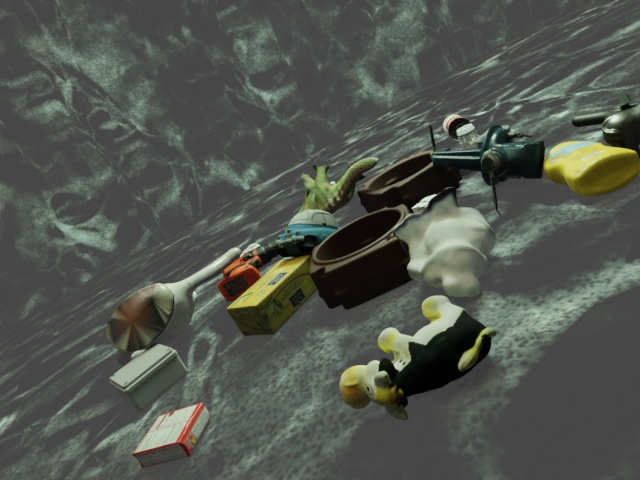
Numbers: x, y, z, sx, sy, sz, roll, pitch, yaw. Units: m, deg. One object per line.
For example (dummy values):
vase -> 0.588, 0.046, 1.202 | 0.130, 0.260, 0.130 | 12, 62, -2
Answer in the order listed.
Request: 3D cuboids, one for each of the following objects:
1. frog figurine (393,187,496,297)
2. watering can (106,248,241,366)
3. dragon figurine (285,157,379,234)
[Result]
frog figurine -> 0.194, 0.022, 0.745 | 0.138, 0.120, 0.163 | -22, 49, -6
watering can -> -0.314, 0.133, 1.100 | 0.349, 0.104, 0.222 | -48, -10, -5
dragon figurine -> 0.004, -0.063, 1.260 | 0.245, 0.121, 0.408 | -69, 17, -13
